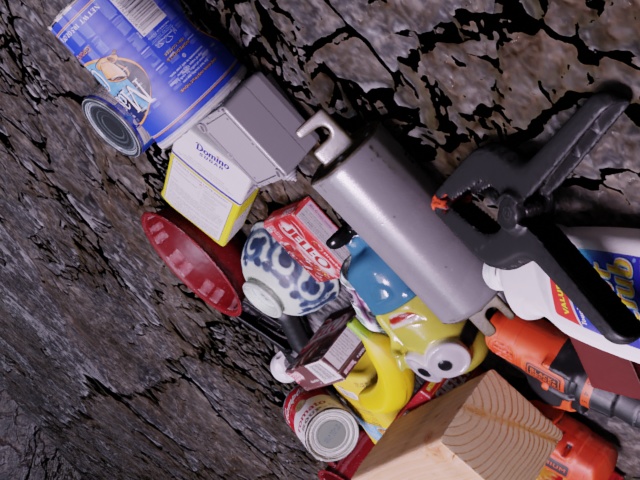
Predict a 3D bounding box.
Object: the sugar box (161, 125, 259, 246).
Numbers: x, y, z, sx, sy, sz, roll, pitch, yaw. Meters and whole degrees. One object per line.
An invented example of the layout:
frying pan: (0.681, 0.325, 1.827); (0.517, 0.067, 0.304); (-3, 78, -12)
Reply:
sugar box: (-0.108, -0.066, 1.093); (0.093, 0.048, 0.176); (39, 152, 3)

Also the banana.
banana: (0.066, 0.137, 1.078); (0.070, 0.037, 0.198); (41, 159, 25)

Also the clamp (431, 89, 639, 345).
clamp: (0.149, -0.031, 0.752); (0.210, 0.036, 0.164); (24, 120, 58)

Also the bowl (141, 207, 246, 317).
bowl: (-0.132, 0.013, 1.236); (0.162, 0.055, 0.162); (39, 159, 18)

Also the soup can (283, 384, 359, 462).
soup can: (0.001, 0.216, 1.275); (0.068, 0.068, 0.102); (49, 175, -18)

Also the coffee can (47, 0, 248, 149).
coffee can: (-0.146, -0.163, 0.913); (0.140, 0.102, 0.103); (47, 155, -14)

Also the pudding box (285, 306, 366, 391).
pudding box: (0.017, 0.116, 1.164); (0.039, 0.090, 0.114); (43, 155, -9)

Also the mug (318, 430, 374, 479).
mug: (0.050, 0.304, 1.445); (0.117, 0.081, 0.093); (47, 155, -16)

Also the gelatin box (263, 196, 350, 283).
gelatin box: (-0.007, 0.001, 1.078); (0.089, 0.030, 0.073); (46, 155, -13)

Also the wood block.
wood block: (0.122, 0.206, 1.008); (0.091, 0.090, 0.206); (42, 150, -1)

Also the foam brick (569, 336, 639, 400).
foam brick: (0.235, 0.079, 0.833); (0.053, 0.051, 0.078); (13, 144, 45)

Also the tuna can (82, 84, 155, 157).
tuna can: (-0.215, -0.131, 1.151); (0.086, 0.033, 0.086); (32, 155, 17)

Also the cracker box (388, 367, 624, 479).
cracker box: (0.188, 0.224, 1.126); (0.214, 0.072, 0.164); (38, 154, 8)

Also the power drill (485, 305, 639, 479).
power drill: (0.234, 0.152, 0.955); (0.185, 0.057, 0.187); (30, 151, 29)

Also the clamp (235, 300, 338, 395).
clamp: (-0.023, 0.130, 1.310); (0.171, 0.039, 0.120); (42, 162, -18)

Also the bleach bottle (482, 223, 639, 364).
bleach bottle: (0.215, 0.042, 0.756); (0.251, 0.067, 0.102); (7, 100, 53)

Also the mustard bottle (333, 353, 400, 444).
mustard bottle: (0.073, 0.200, 1.264); (0.096, 0.058, 0.191); (16, 146, 47)
